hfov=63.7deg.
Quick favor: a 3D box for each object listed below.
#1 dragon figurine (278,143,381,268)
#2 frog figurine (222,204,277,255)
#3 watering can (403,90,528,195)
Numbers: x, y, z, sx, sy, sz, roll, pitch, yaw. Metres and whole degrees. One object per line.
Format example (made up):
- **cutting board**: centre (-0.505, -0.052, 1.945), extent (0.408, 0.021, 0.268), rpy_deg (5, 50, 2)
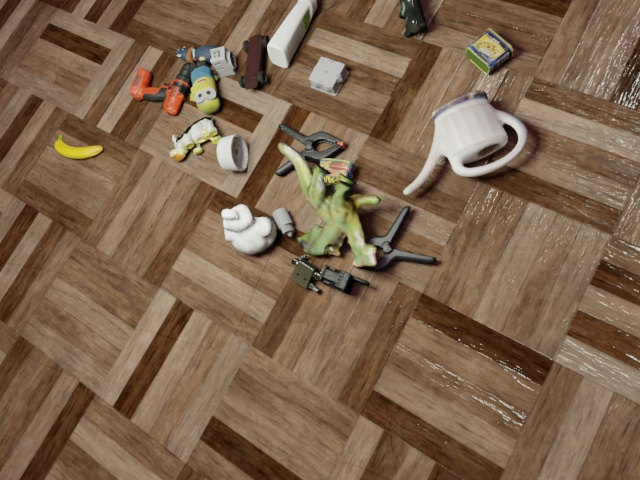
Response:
- **dragon figurine**: centre (0.004, -0.068, 1.354), extent (0.415, 0.122, 0.239), rpy_deg (35, 110, 27)
- **frog figurine**: centre (-0.194, -0.029, 1.385), extent (0.137, 0.158, 0.124), rpy_deg (-2, 75, 14)
- **watering can**: centre (0.355, -0.258, 1.347), extent (0.347, 0.102, 0.228), rpy_deg (-20, 69, 7)
